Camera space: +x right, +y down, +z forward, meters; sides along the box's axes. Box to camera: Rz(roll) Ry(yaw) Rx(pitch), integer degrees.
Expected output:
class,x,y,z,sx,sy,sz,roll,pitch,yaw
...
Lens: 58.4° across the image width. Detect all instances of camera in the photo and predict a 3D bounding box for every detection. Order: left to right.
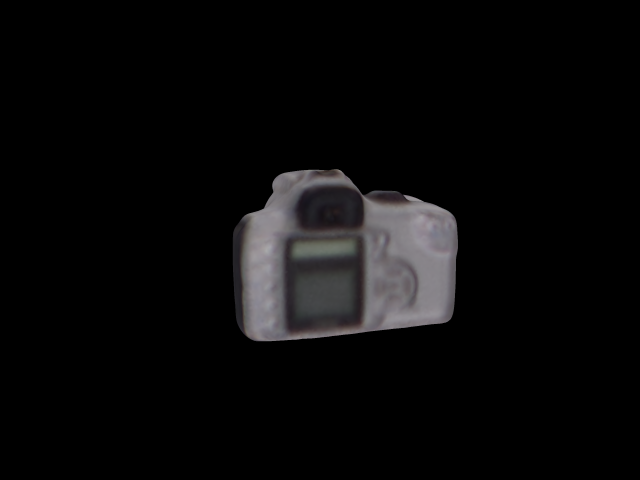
class,x,y,z,sx,sy,sz,roll,pitch,yaw
camera,0.004,0.001,0.400,0.143,0.101,0.136,-2,7,-19
